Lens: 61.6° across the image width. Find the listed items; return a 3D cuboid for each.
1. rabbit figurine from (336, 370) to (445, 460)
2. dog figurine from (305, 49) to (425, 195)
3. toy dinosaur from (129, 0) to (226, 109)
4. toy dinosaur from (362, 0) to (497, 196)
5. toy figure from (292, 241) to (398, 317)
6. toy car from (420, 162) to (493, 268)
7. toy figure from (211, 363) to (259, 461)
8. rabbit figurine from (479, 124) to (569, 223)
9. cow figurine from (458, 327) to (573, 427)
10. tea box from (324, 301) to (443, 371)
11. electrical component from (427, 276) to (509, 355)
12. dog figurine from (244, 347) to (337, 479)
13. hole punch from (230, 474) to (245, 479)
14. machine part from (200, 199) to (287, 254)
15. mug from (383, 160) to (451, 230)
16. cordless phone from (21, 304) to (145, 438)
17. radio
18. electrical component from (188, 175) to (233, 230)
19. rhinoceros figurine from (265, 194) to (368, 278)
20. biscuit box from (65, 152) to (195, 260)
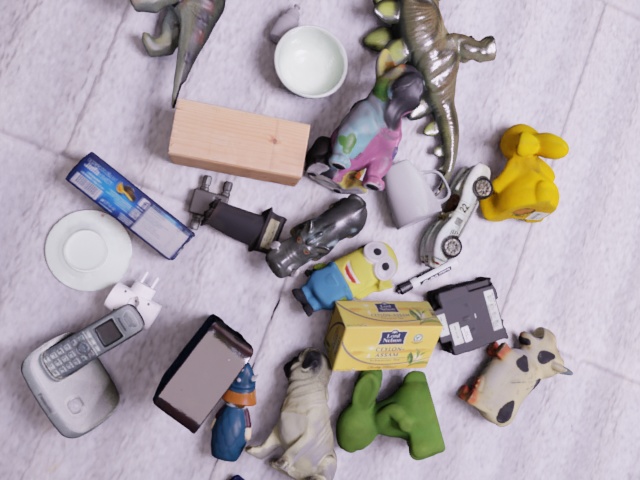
[{"bbox_3d":[0.103,0.288,0.879,0.170,0.121,0.159,-15,87,5],"label":"rabbit figurine"},{"bbox_3d":[0.079,-0.188,0.862,0.108,0.192,0.219,30,78,-23],"label":"dog figurine"},{"bbox_3d":[-0.218,-0.424,0.855,0.192,0.131,0.404,-19,97,-10],"label":"toy dinosaur"},{"bbox_3d":[0.188,-0.318,0.927,0.199,0.105,0.471,-19,93,-3],"label":"toy dinosaur"},{"bbox_3d":[0.044,0.061,0.894,0.180,0.089,0.082,-29,107,-1],"label":"toy figure"},{"bbox_3d":[0.233,-0.042,0.932,0.056,0.073,0.201,31,83,-10],"label":"toy car"},{"bbox_3d":[-0.137,0.272,0.865,0.064,0.058,0.154,16,80,-15],"label":"toy figure"},{"bbox_3d":[0.349,-0.129,0.931,0.122,0.162,0.173,3,70,2],"label":"rabbit figurine"},{"bbox_3d":[0.347,0.234,0.936,0.127,0.085,0.195,39,80,-1],"label":"cow figurine"},{"bbox_3d":[0.101,0.155,0.874,0.170,0.068,0.098,2,124,-17],"label":"tea box"},{"bbox_3d":[0.245,0.133,0.936,0.134,0.058,0.114,-13,88,-9],"label":"electrical component"},{"bbox_3d":[-0.007,0.291,0.874,0.172,0.121,0.190,53,56,-40],"label":"dog figurine"},{"bbox_3d":[-0.129,0.455,0.853,0.142,0.092,0.115,-44,125,-12],"label":"hole punch"},{"bbox_3d":[-0.123,-0.026,0.878,0.139,0.039,0.084,19,93,-28],"label":"machine part"},{"bbox_3d":[0.159,-0.085,0.915,0.110,0.081,0.107,-26,85,12],"label":"mug"},{"bbox_3d":[-0.331,0.191,0.812,0.184,0.089,0.146,-31,93,-6],"label":"cordless phone"},{"bbox_3d":[-0.167,0.181,0.778,0.073,0.229,0.131,39,78,-8],"label":"radio"},{"bbox_3d":[-0.181,-0.057,0.888,0.063,0.021,0.094,17,84,-9],"label":"electrical component"},{"bbox_3d":[-0.002,-0.003,0.872,0.190,0.112,0.073,-33,96,-17],"label":"rhinoceros figurine"},{"bbox_3d":[-0.295,-0.051,0.847,0.202,0.063,0.059,40,83,-6],"label":"biscuit box"}]
